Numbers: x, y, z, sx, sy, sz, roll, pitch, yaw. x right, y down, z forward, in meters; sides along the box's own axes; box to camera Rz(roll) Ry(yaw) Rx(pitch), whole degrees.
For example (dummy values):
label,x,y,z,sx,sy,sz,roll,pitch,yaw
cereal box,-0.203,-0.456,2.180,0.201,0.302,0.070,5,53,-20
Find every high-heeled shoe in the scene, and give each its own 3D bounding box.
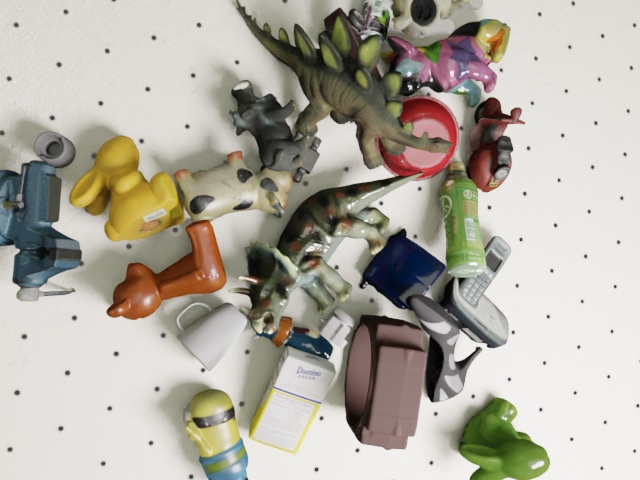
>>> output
label,x,y,z,sx,sy,sz,roll,pitch,yaw
high-heeled shoe,0.193,0.199,0.962,0.145,0.086,0.248,-45,119,9

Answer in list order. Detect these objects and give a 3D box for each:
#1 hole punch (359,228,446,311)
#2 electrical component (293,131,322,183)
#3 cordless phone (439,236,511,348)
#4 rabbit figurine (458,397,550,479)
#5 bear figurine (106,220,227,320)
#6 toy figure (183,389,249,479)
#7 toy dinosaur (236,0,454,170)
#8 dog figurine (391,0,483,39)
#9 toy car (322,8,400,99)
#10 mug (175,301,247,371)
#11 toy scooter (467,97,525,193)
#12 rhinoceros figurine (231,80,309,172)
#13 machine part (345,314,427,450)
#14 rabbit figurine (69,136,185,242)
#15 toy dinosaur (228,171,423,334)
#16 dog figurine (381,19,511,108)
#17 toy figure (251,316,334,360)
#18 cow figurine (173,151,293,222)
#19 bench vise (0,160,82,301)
label,x,y,z,sx,sy,sz,roll,pitch,yaw
hole punch,0.154,0.059,0.987,0.116,0.092,0.142,39,85,-4
electrical component,-0.037,-0.154,0.987,0.063,0.021,0.094,28,84,-9
cordless phone,0.325,0.096,1.022,0.146,0.089,0.184,41,77,-7
rabbit figurine,0.329,0.373,0.968,0.159,0.170,0.121,-18,92,-12
bear figurine,-0.259,0.053,0.893,0.196,0.120,0.132,-14,88,-6
toy figure,-0.170,0.343,0.918,0.089,0.082,0.180,-25,89,-22
toy dinosaur,0.022,-0.269,0.913,0.472,0.198,0.105,32,53,23
dog figurine,0.166,-0.412,0.953,0.172,0.191,0.121,-24,109,-14
toy car,0.072,-0.323,0.984,0.053,0.089,0.202,-28,92,-50
mug,-0.188,0.150,0.925,0.107,0.081,0.109,-42,90,-20
toy scooter,0.332,-0.183,1.003,0.075,0.135,0.183,4,89,-12
rhinoceros figurine,-0.095,-0.196,0.932,0.112,0.073,0.190,-17,65,-22
machine part,0.103,0.232,0.911,0.087,0.201,0.201,10,88,-9
rabbit figurine,-0.325,-0.088,0.899,0.162,0.122,0.173,-25,79,-1
toy dinosaur,0.002,-0.008,0.949,0.192,0.131,0.405,36,76,-9
dog figurine,0.225,-0.347,1.004,0.219,0.108,0.191,17,86,-8
toy figure,-0.052,0.173,0.957,0.154,0.058,0.064,30,85,-7
cow figurine,-0.140,-0.083,0.934,0.195,0.085,0.127,-19,86,-13
bench vise,-0.499,-0.014,0.850,0.241,0.129,0.223,1,98,9
